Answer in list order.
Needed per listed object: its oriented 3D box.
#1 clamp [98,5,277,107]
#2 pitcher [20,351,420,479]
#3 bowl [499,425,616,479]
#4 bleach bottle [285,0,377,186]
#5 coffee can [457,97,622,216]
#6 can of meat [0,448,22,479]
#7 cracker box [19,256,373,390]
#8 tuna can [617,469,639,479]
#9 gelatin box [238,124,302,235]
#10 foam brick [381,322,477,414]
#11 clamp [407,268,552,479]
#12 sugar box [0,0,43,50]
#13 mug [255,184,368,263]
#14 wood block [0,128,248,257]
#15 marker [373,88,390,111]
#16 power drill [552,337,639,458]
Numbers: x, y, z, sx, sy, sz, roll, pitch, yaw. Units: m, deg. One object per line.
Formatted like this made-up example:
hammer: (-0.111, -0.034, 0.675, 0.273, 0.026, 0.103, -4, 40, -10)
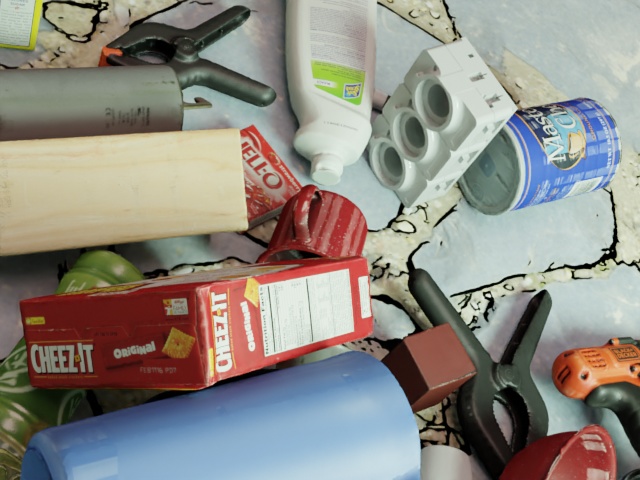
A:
clamp: (-0.126, -0.171, 1.042, 0.171, 0.039, 0.120, -16, 61, -24)
pitcher: (-0.069, 0.152, 0.707, 0.242, 0.149, 0.145, -7, 73, -30)
bowl: (0.186, 0.224, 0.884, 0.055, 0.162, 0.161, 13, 41, 38)
bleach bottle: (0.005, -0.169, 1.084, 0.102, 0.068, 0.251, 8, 60, -8)
coffee can: (0.224, -0.088, 1.101, 0.140, 0.103, 0.103, -13, 66, -30)
can of meat: (-0.217, 0.206, 0.719, 0.058, 0.084, 0.102, 20, 62, 35)
cracker box: (-0.083, 0.060, 0.786, 0.213, 0.164, 0.072, -9, 92, -57)
tuna can: (0.295, 0.250, 0.961, 0.086, 0.034, 0.086, 11, 56, -17)
gelatin box: (-0.068, -0.059, 1.001, 0.073, 0.030, 0.089, -28, 74, -34)
foam brick: (0.088, 0.115, 0.929, 0.052, 0.078, 0.051, -15, 68, -30)
clamp: (0.153, 0.122, 0.974, 0.164, 0.036, 0.210, 16, 57, -24)
sugar box: (-0.265, -0.263, 0.952, 0.048, 0.176, 0.093, 4, 58, -22)
mug: (-0.006, 0.001, 0.942, 0.093, 0.117, 0.081, 3, 46, 17)
wood block: (-0.175, -0.041, 0.889, 0.205, 0.091, 0.090, -6, 93, -27)
marker: (0.107, -0.126, 1.127, 0.121, 0.020, 0.020, 25, 53, -8)
power drill: (0.325, 0.169, 0.984, 0.184, 0.057, 0.188, -2, 42, -33)
